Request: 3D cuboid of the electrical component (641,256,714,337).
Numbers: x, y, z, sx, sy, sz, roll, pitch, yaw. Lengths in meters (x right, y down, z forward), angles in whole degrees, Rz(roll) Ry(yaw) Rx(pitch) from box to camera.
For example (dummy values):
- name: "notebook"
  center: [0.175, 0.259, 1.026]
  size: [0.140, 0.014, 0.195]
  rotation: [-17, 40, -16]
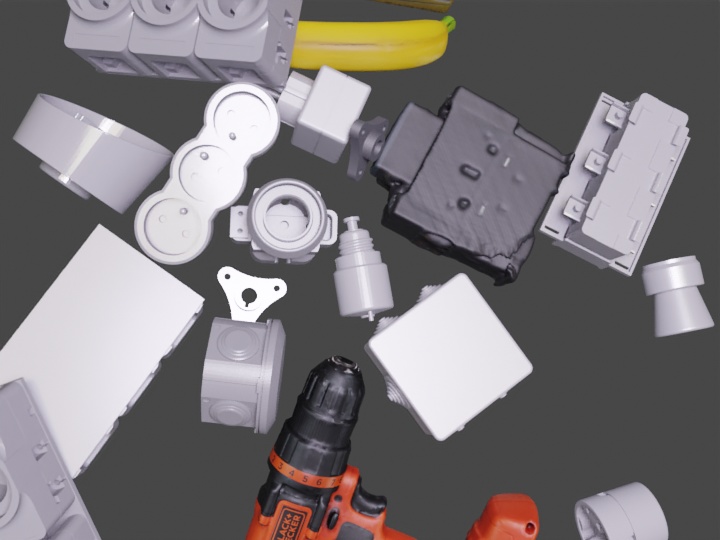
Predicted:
- name: "electrical component"
  center: [0.242, 0.020, 0.821]
  size: [0.045, 0.045, 0.055]
  rotation: [-10, 84, -9]

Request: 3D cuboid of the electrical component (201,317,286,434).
- name: "electrical component"
  center: [-0.081, 0.072, 0.751]
  size: [0.051, 0.080, 0.080]
  rotation: [7, 82, -2]

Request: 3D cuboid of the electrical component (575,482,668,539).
- name: "electrical component"
  center: [0.192, 0.187, 0.788]
  size: [0.047, 0.055, 0.055]
  rotation: [-18, 86, -14]

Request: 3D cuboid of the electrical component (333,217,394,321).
- name: "electrical component"
  center: [0.000, 0.000, 0.791]
  size: [0.040, 0.040, 0.078]
  rotation: [-9, 84, -9]

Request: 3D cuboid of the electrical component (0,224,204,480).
- name: "electrical component"
  center: [-0.188, 0.058, 0.745]
  size: [0.089, 0.062, 0.150]
  rotation: [36, 80, -2]

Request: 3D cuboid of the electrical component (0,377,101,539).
- name: "electrical component"
  center: [-0.233, 0.177, 0.685]
  size: [0.105, 0.060, 0.186]
  rotation: [-20, 100, 12]

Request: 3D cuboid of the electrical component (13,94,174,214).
- name: "electrical component"
  center: [-0.187, -0.085, 0.748]
  size: [0.099, 0.099, 0.064]
  rotation: [35, 86, -3]

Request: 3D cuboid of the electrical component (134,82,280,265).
- name: "electrical component"
  center: [-0.106, -0.068, 0.766]
  size: [0.052, 0.074, 0.138]
  rotation: [33, 90, -6]

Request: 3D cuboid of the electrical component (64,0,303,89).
- name: "electrical component"
  center: [-0.124, -0.186, 0.758]
  size: [0.150, 0.062, 0.089]
  rotation: [7, 81, 16]

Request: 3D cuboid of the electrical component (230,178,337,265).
- name: "electrical component"
  center: [-0.054, -0.034, 0.779]
  size: [0.078, 0.057, 0.058]
  rotation: [2, 82, -8]

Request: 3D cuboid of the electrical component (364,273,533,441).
- name: "electrical component"
  center: [0.062, 0.064, 0.787]
  size: [0.100, 0.048, 0.099]
  rotation: [-36, 89, -11]

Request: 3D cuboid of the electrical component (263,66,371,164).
- name: "electrical component"
  center: [-0.039, -0.121, 0.787]
  size: [0.077, 0.066, 0.047]
  rotation: [24, 80, -4]

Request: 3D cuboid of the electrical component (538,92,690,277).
- name: "electrical component"
  center: [0.199, -0.068, 0.816]
  size: [0.079, 0.063, 0.121]
  rotation: [27, 80, -4]
